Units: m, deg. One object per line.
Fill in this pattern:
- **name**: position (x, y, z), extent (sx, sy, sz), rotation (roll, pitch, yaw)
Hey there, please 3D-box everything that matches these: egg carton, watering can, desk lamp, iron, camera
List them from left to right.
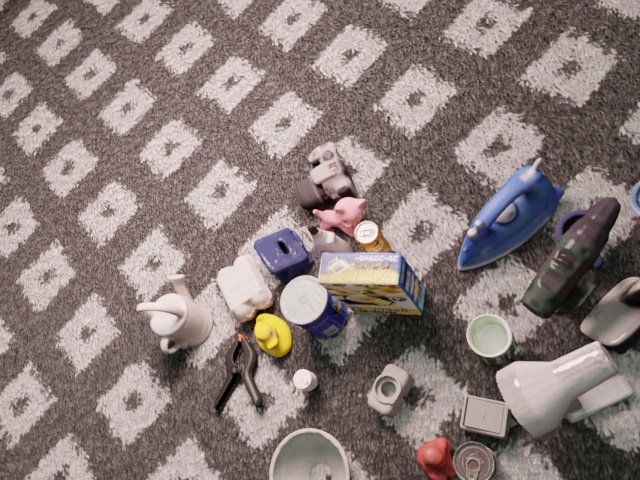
- **watering can**: position (-0.338, 0.166, 1.303), extent (0.101, 0.194, 0.172), rotation (-22, 62, 12)
- **egg carton**: position (-0.175, 0.112, 1.332), extent (0.107, 0.070, 0.150), rotation (-36, 60, 5)
- **camera**: position (0.000, -0.144, 1.351), extent (0.136, 0.101, 0.143), rotation (-27, 61, 10)
- **iron**: position (0.360, -0.050, 1.139), extent (0.258, 0.142, 0.118), rotation (-45, 59, 0)
- **desk lamp**: position (0.409, 0.240, 0.955), extent (0.203, 0.214, 0.117), rotation (-30, 60, 9)

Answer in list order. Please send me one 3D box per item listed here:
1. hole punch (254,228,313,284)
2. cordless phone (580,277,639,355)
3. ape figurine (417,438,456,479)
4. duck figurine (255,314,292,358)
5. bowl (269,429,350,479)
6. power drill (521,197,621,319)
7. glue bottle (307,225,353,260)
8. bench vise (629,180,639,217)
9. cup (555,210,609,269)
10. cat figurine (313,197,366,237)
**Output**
- **hole punch**: position (-0.085, 0.027, 1.318), extent (0.101, 0.091, 0.108), rotation (-38, 60, 4)
- **cordless phone**: position (0.524, 0.113, 0.978), extent (0.147, 0.185, 0.094), rotation (-48, 59, -2)
- **ape figurine**: position (0.210, 0.397, 1.041), extent (0.076, 0.092, 0.078), rotation (21, 78, 28)
- **duck figurine**: position (-0.115, 0.204, 1.259), extent (0.077, 0.086, 0.104), rotation (-37, 60, 4)
- **bowl**: position (-0.011, 0.457, 1.116), extent (0.167, 0.075, 0.167), rotation (-8, 66, 19)
- **power drill**: position (0.449, 0.050, 1.022), extent (0.075, 0.209, 0.230), rotation (36, 85, 30)
- **glue bottle**: position (0.011, 0.004, 1.241), extent (0.078, 0.173, 0.037), rotation (-3, 67, 21)
- **bench vise**: position (0.625, -0.052, 0.986), extent (0.121, 0.220, 0.207), rotation (-29, 61, 9)
- **cup**: position (0.500, 0.012, 1.083), extent (0.091, 0.095, 0.117), rotation (-24, 61, 12)
- **cat figurine**: position (0.047, -0.058, 1.285), extent (0.127, 0.118, 0.067), rotation (0, 69, 22)
